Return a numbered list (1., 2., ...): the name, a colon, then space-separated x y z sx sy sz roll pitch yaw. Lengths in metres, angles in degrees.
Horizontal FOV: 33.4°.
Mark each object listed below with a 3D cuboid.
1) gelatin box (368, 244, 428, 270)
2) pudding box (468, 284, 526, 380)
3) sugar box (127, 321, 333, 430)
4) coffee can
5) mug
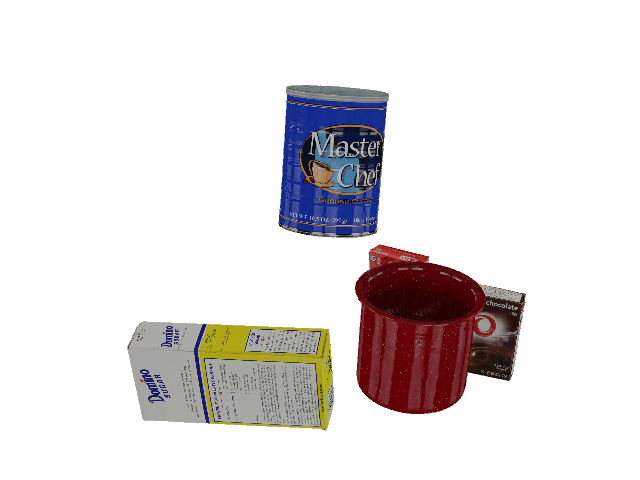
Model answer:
1. gelatin box: 0.100 0.055 1.353 0.073 0.089 0.030 16 33 33
2. pudding box: 0.153 0.090 1.123 0.113 0.090 0.039 10 21 12
3. sugar box: -0.079 0.122 0.965 0.176 0.093 0.048 4 36 10
4. coffee can: 0.012 -0.082 1.077 0.103 0.140 0.103 4 12 -1
5. mug: 0.063 0.067 0.786 0.093 0.081 0.117 -11 30 -27
